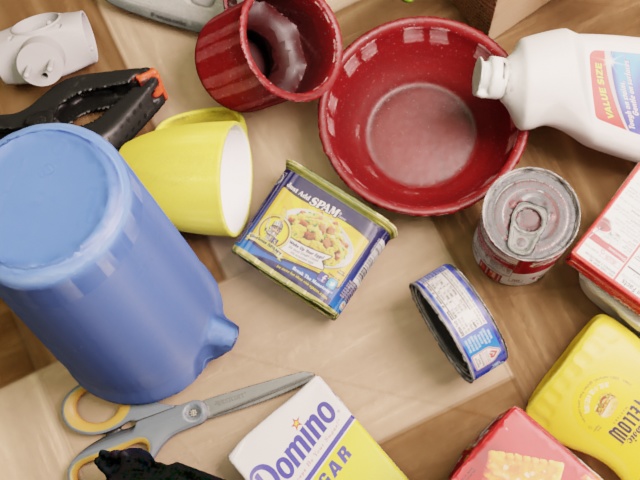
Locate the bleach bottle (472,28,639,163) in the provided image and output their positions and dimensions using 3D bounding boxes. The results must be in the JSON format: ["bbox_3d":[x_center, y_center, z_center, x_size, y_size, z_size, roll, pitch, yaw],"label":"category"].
[{"bbox_3d":[0.236,-0.097,0.787,0.250,0.068,0.102,6,94,-6],"label":"bleach bottle"}]

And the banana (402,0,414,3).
[{"bbox_3d":[0.154,-0.212,0.776,0.198,0.037,0.069,-3,98,4],"label":"banana"}]

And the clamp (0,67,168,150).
[{"bbox_3d":[-0.216,-0.073,0.842,0.210,0.036,0.165,-22,50,-5],"label":"clamp"}]

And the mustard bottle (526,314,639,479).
[{"bbox_3d":[0.250,0.146,0.765,0.192,0.058,0.096,37,102,10],"label":"mustard bottle"}]

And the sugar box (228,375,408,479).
[{"bbox_3d":[0.022,0.195,0.781,0.093,0.048,0.176,-42,79,-5],"label":"sugar box"}]

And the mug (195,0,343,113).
[{"bbox_3d":[-0.047,-0.155,0.814,0.093,0.082,0.117,-24,99,-36],"label":"mug"}]

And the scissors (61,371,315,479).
[{"bbox_3d":[-0.113,0.121,0.823,0.201,0.016,0.096,-33,77,-4],"label":"scissors"}]

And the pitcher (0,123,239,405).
[{"bbox_3d":[-0.162,0.019,0.731,0.149,0.243,0.145,-29,67,-6],"label":"pitcher"}]

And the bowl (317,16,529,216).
[{"bbox_3d":[0.080,-0.090,0.835,0.162,0.055,0.162,-1,77,4],"label":"bowl"}]

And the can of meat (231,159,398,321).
[{"bbox_3d":[-0.005,0.001,0.821,0.102,0.057,0.084,33,83,10],"label":"can of meat"}]

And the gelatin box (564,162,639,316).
[{"bbox_3d":[0.229,0.001,0.753,0.073,0.030,0.089,37,83,10],"label":"gelatin box"}]

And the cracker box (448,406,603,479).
[{"bbox_3d":[0.183,0.208,0.705,0.214,0.164,0.072,42,85,12],"label":"cracker box"}]

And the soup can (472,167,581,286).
[{"bbox_3d":[0.149,-0.007,0.787,0.068,0.102,0.068,-1,77,4],"label":"soup can"}]

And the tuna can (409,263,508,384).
[{"bbox_3d":[0.102,0.060,0.785,0.033,0.086,0.086,-31,77,-5],"label":"tuna can"}]

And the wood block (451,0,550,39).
[{"bbox_3d":[0.193,-0.262,0.848,0.206,0.091,0.090,-35,77,-4],"label":"wood block"}]
